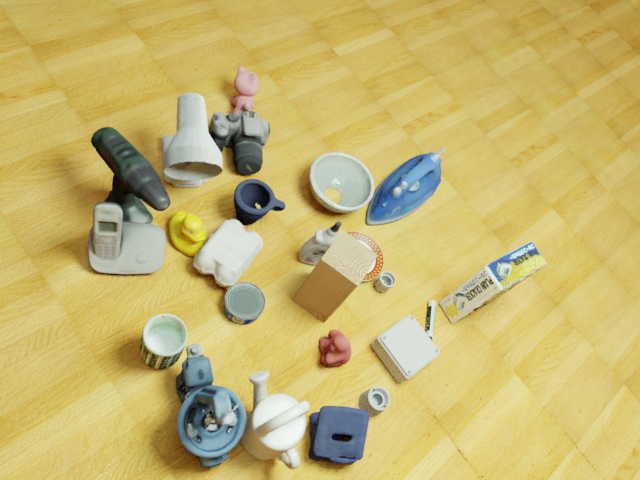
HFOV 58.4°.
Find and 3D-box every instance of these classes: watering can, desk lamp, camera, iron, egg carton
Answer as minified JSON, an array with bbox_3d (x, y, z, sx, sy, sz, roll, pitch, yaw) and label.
[{"bbox_3d":[-0.081,0.324,1.030,0.173,0.194,0.101,43,56,6],"label":"watering can"},{"bbox_3d":[-0.283,-0.198,1.234,0.118,0.213,0.203,-1,62,-21],"label":"desk lamp"},{"bbox_3d":[-0.187,-0.232,1.359,0.143,0.100,0.137,3,61,-19],"label":"camera"},{"bbox_3d":[0.221,-0.139,1.437,0.118,0.141,0.259,44,56,7],"label":"iron"},{"bbox_3d":[-0.196,0.026,1.228,0.107,0.069,0.150,33,56,-1],"label":"egg carton"}]

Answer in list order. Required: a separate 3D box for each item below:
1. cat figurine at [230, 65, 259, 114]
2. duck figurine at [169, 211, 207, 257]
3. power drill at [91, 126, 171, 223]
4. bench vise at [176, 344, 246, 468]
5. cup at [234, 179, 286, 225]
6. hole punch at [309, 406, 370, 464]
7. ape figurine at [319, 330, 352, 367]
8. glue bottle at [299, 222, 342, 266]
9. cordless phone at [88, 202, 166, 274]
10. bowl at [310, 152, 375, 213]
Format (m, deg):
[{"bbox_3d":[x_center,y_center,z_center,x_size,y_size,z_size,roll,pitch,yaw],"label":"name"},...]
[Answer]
[{"bbox_3d":[-0.185,-0.363,1.423,0.067,0.117,0.128,8,60,-16],"label":"cat figurine"},{"bbox_3d":[-0.277,-0.026,1.217,0.078,0.086,0.104,-26,73,-30],"label":"duck figurine"},{"bbox_3d":[-0.377,-0.105,1.149,0.076,0.208,0.229,-32,77,-32],"label":"power drill"},{"bbox_3d":[-0.204,0.280,0.992,0.122,0.219,0.207,-28,75,-31],"label":"bench vise"},{"bbox_3d":[-0.142,-0.074,1.290,0.118,0.095,0.091,14,58,-13],"label":"cup"},{"bbox_3d":[0.039,0.378,1.107,0.109,0.091,0.101,11,59,-15],"label":"hole punch"},{"bbox_3d":[0.036,0.224,1.193,0.076,0.092,0.078,37,56,2],"label":"ape figurine"},{"bbox_3d":[0.012,0.004,1.258,0.078,0.173,0.037,8,60,-16],"label":"glue bottle"},{"bbox_3d":[-0.372,-0.009,1.111,0.148,0.185,0.094,0,62,-21],"label":"cordless phone"},{"bbox_3d":[0.044,-0.129,1.405,0.168,0.074,0.167,9,59,-16],"label":"bowl"}]
